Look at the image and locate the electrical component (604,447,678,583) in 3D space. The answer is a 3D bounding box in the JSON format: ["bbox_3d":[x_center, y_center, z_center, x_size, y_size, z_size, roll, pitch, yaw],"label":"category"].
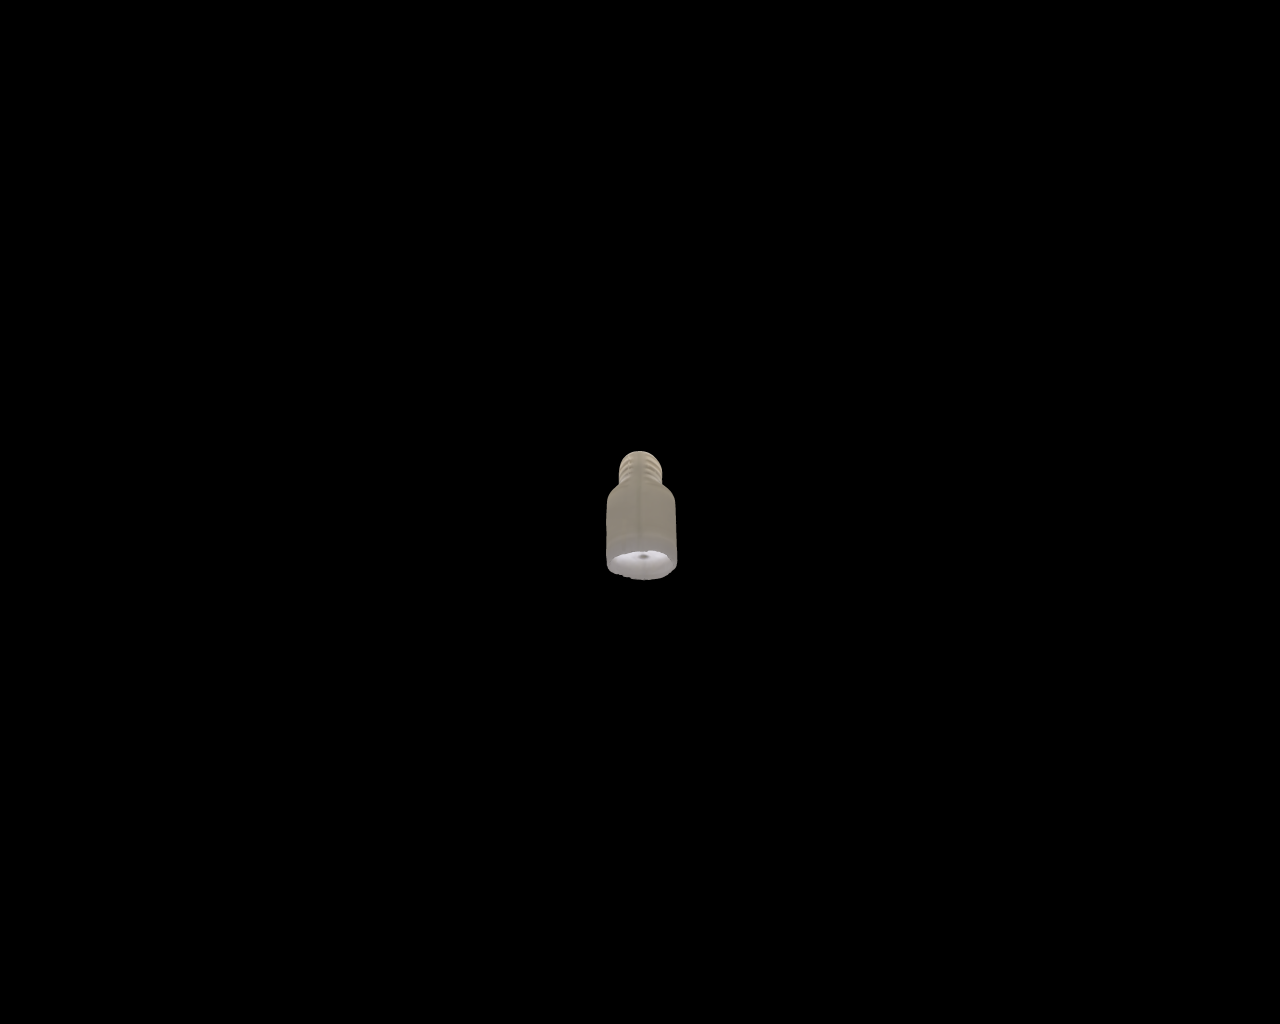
[{"bbox_3d":[0.001,-0.003,0.650,0.043,0.081,0.043,0,-28,0],"label":"electrical component"}]
